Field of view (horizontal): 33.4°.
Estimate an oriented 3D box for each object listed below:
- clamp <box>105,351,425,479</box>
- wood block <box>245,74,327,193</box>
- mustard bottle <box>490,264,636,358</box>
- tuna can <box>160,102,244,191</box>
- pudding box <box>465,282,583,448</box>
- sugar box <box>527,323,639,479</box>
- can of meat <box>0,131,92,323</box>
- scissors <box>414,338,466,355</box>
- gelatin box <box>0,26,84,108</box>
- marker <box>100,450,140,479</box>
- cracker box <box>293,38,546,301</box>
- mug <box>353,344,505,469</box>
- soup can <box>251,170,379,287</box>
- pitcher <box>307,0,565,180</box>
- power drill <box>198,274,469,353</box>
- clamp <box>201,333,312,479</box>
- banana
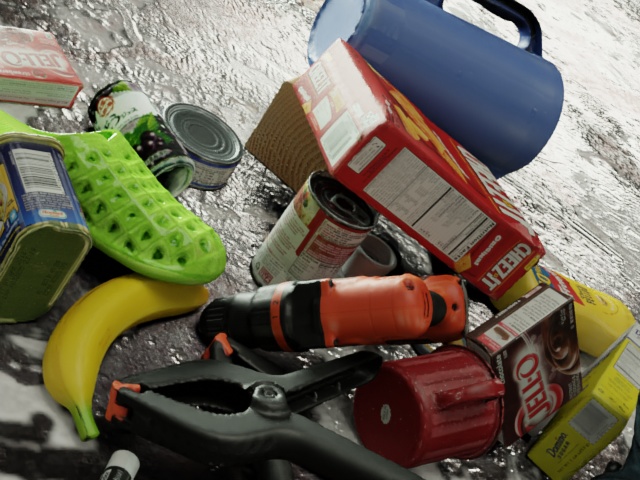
[{"bbox_3d":[-0.029,0.119,0.685,0.209,0.036,0.165,5,25,-22],"label":"clamp"},{"bbox_3d":[0.023,-0.125,1.113,0.091,0.090,0.205,41,31,9],"label":"wood block"},{"bbox_3d":[0.234,0.062,1.103,0.191,0.058,0.096,24,26,-20],"label":"mustard bottle"},{"bbox_3d":[-0.114,-0.087,0.975,0.086,0.034,0.086,26,32,-18],"label":"tuna can"},{"bbox_3d":[0.169,0.103,0.878,0.090,0.113,0.039,-32,38,-21],"label":"pudding box"},{"bbox_3d":[0.256,0.146,0.977,0.048,0.093,0.176,42,30,8],"label":"sugar box"},{"bbox_3d":[-0.200,-0.006,0.710,0.057,0.102,0.084,6,44,-40],"label":"can of meat"},{"bbox_3d":[0.150,0.096,1.012,0.096,0.016,0.201,43,31,9],"label":"scissors"},{"bbox_3d":[-0.258,-0.151,0.919,0.089,0.030,0.073,-1,47,-46],"label":"gelatin box"},{"bbox_3d":[-0.133,0.168,0.619,0.020,0.020,0.121,33,31,-7],"label":"marker"},{"bbox_3d":[0.086,-0.063,0.936,0.213,0.072,0.164,35,19,-31],"label":"cracker box"},{"bbox_3d":[0.088,0.127,0.814,0.081,0.117,0.093,-3,76,-41],"label":"mug"},{"bbox_3d":[-0.006,0.001,0.896,0.068,0.102,0.068,26,32,-18],"label":"soup can"},{"bbox_3d":[0.115,-0.174,1.051,0.242,0.145,0.149,22,41,-29],"label":"pitcher"},{"bbox_3d":[0.024,0.059,0.832,0.187,0.185,0.057,3,83,-62],"label":"power drill"},{"bbox_3d":[-0.033,0.142,0.740,0.171,0.039,0.120,43,29,13],"label":"clamp"},{"bbox_3d":[-0.140,0.062,0.745,0.069,0.037,0.197,57,30,-13],"label":"banana"}]
